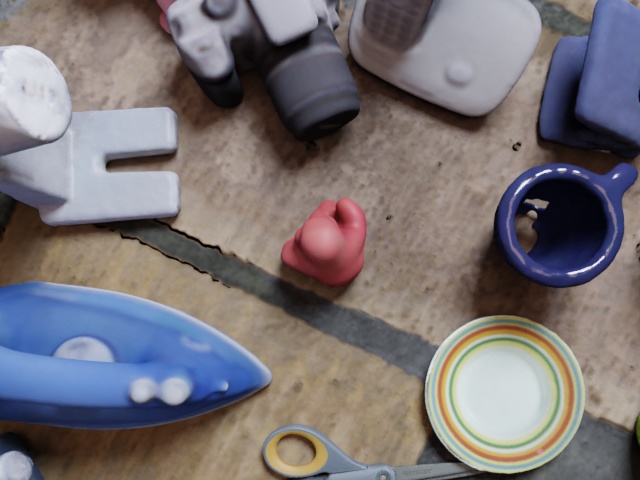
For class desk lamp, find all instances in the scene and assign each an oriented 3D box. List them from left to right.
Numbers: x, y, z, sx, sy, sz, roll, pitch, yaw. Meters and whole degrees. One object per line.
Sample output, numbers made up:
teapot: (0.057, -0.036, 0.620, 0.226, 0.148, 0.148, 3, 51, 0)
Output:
desk lamp: (-0.228, -0.074, 0.409, 0.203, 0.213, 0.118, -5, 86, 1)

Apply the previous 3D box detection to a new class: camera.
camera: (-0.035, -0.149, 0.467, 0.143, 0.101, 0.137, -24, 86, 0)

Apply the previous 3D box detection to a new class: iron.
iron: (-0.171, 0.098, 0.433, 0.258, 0.141, 0.119, 6, 86, 2)

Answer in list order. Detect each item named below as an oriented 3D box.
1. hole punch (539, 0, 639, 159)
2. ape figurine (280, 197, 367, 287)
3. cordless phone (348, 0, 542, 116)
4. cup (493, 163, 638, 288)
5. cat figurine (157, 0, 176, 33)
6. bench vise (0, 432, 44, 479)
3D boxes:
hole punch: (0.246, -0.130, 0.464, 0.101, 0.091, 0.109, 12, 87, 2)
ape figurine: (0.004, 0.002, 0.460, 0.078, 0.092, 0.076, -18, 86, 0)
cordless phone: (0.098, -0.175, 0.423, 0.147, 0.185, 0.094, 24, 87, 3)
cup: (0.186, -0.017, 0.456, 0.118, 0.095, 0.091, -38, 86, -1)
cat figurine: (-0.151, -0.247, 0.467, 0.128, 0.118, 0.067, 42, 88, 4)
bench vise: (-0.313, 0.213, 0.389, 0.121, 0.220, 0.207, 37, 88, 4)
